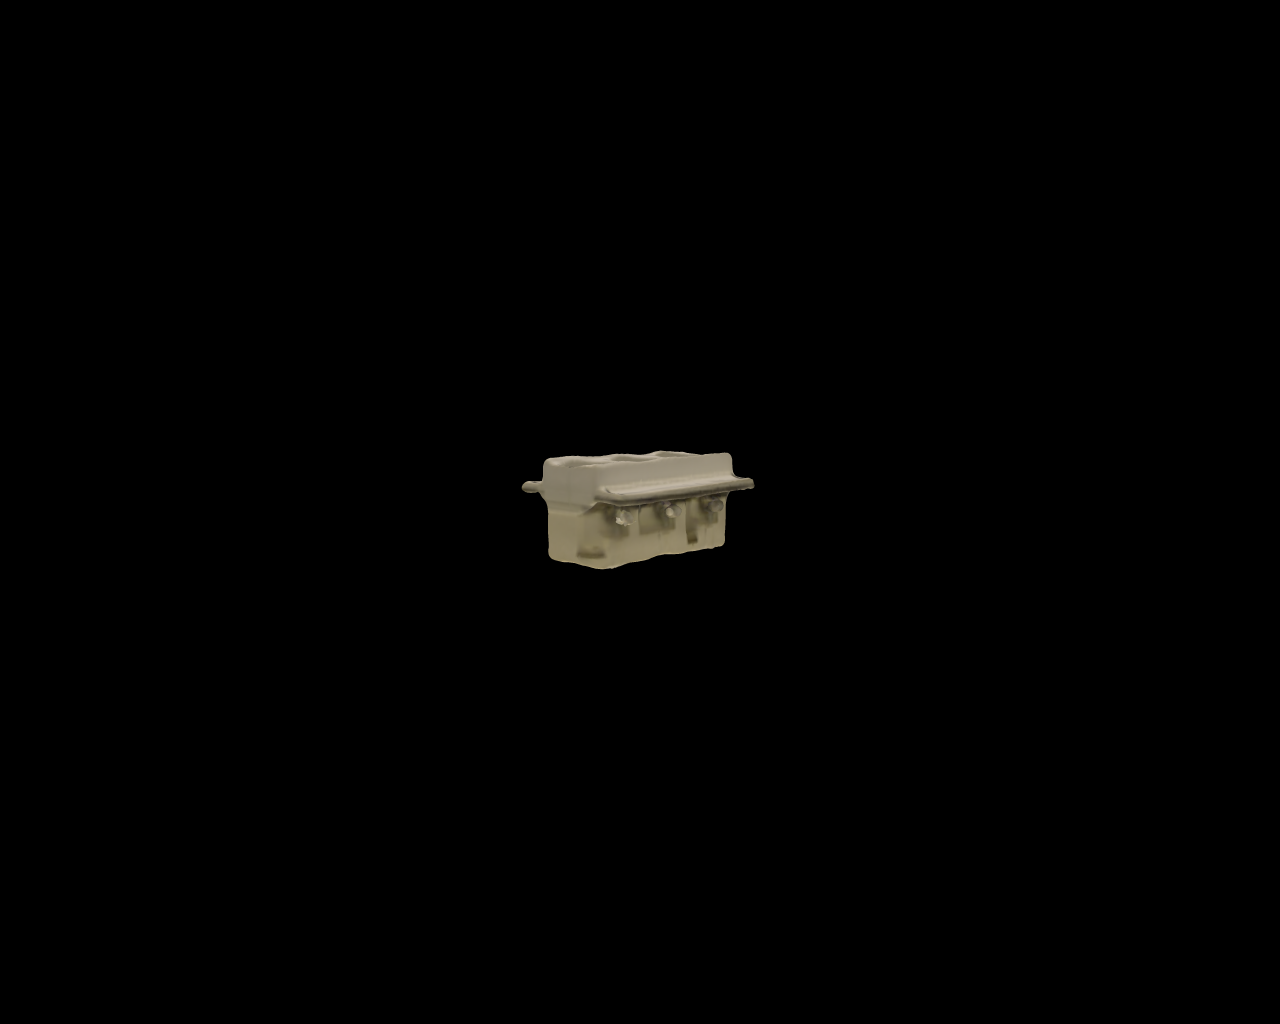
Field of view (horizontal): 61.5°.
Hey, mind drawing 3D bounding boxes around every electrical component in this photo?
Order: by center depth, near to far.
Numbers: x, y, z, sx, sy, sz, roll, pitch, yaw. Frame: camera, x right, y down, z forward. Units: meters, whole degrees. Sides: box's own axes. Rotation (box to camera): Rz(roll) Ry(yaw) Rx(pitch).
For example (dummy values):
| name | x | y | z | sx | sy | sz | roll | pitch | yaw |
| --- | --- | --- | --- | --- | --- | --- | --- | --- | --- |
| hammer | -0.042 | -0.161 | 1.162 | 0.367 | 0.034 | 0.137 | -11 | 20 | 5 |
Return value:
| name | x | y | z | sx | sy | sz | roll | pitch | yaw |
| --- | --- | --- | --- | --- | --- | --- | --- | --- | --- |
| electrical component | 0.001 | -0.003 | 0.650 | 0.079 | 0.063 | 0.121 | 6 | 9 | 43 |
